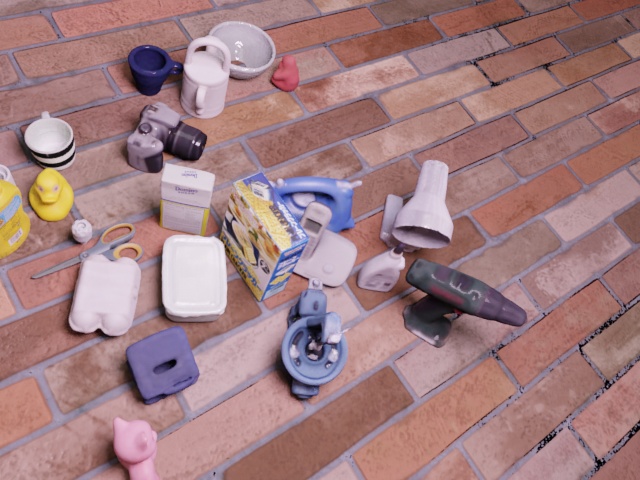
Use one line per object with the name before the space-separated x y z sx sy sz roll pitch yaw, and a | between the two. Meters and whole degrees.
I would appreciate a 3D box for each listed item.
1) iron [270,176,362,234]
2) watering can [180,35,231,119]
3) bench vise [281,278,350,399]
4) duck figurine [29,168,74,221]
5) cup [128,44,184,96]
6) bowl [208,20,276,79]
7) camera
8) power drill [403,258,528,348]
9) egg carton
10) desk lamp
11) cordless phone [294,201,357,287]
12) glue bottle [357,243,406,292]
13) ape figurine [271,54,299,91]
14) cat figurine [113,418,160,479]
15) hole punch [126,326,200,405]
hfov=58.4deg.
iron | -0.041 -0.089 1.196 0.259 0.141 0.118 1 60 -17
watering can | -0.252 -0.374 1.262 0.101 0.194 0.172 -10 64 -23
bench vise | -0.015 0.155 1.014 0.122 0.219 0.207 -8 63 -22
duck figurine | -0.509 -0.099 1.080 0.078 0.086 0.104 -5 62 -21
cup | -0.367 -0.370 1.281 0.118 0.095 0.091 2 60 -17
bowl | -0.195 -0.450 1.396 0.168 0.074 0.167 8 59 -14
camera | -0.315 -0.213 1.202 0.137 0.100 0.143 21 56 -5
power drill | 0.258 0.132 1.125 0.229 0.208 0.076 31 56 1
egg carton | -0.379 0.097 1.018 0.107 0.069 0.150 6 59 -15
desk lamp | 0.205 -0.057 1.215 0.118 0.213 0.203 16 57 -8
cordless phone | 0.010 0.004 1.132 0.147 0.185 0.094 21 56 -6
glue bottle | 0.135 0.051 1.153 0.078 0.173 0.037 11 58 -12
ape figurine | -0.081 -0.417 1.405 0.078 0.092 0.076 -26 71 -29
cat figurine | -0.279 0.335 0.883 0.067 0.117 0.127 -13 65 -24
hole punch | -0.265 0.213 0.975 0.109 0.091 0.101 -22 70 -28
